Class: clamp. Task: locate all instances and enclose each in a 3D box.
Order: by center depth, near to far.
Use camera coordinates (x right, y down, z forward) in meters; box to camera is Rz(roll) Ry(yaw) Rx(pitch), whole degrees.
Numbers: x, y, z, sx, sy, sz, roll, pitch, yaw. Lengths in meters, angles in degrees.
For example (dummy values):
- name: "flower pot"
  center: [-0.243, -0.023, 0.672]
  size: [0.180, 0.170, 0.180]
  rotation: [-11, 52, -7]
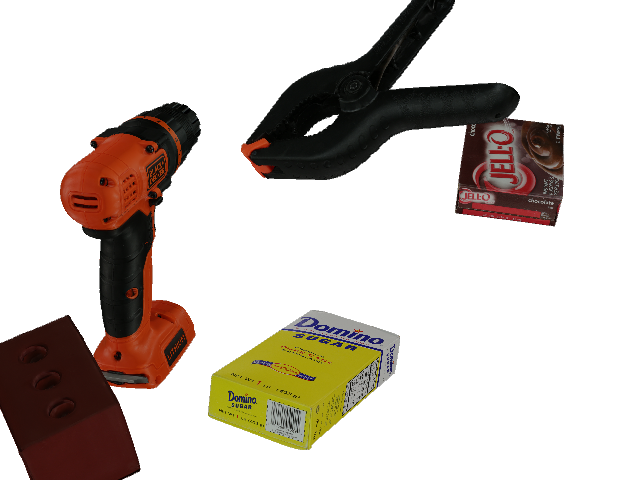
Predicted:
- name: "clamp"
  center: [0.035, -0.081, 0.655]
  size: [0.171, 0.120, 0.039]
  rotation: [-36, -46, 5]

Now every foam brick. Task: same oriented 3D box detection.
- name: "foam brick"
  center: [-0.135, 0.088, 0.549]
  size: [0.053, 0.051, 0.078]
  rotation: [-24, 43, -20]

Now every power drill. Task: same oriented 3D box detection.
- name: "power drill"
  center: [-0.132, 0.001, 0.800]
  size: [0.057, 0.188, 0.184]
  rotation: [5, 24, 15]

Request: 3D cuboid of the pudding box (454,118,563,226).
- name: "pudding box"
  center: [0.171, -0.065, 0.962]
  size: [0.090, 0.039, 0.113]
  rotation: [8, 40, 6]

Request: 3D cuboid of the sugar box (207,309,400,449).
- name: "sugar box"
  center: [-0.009, 0.112, 0.903]
  size: [0.093, 0.048, 0.176]
  rotation: [16, 23, 23]
